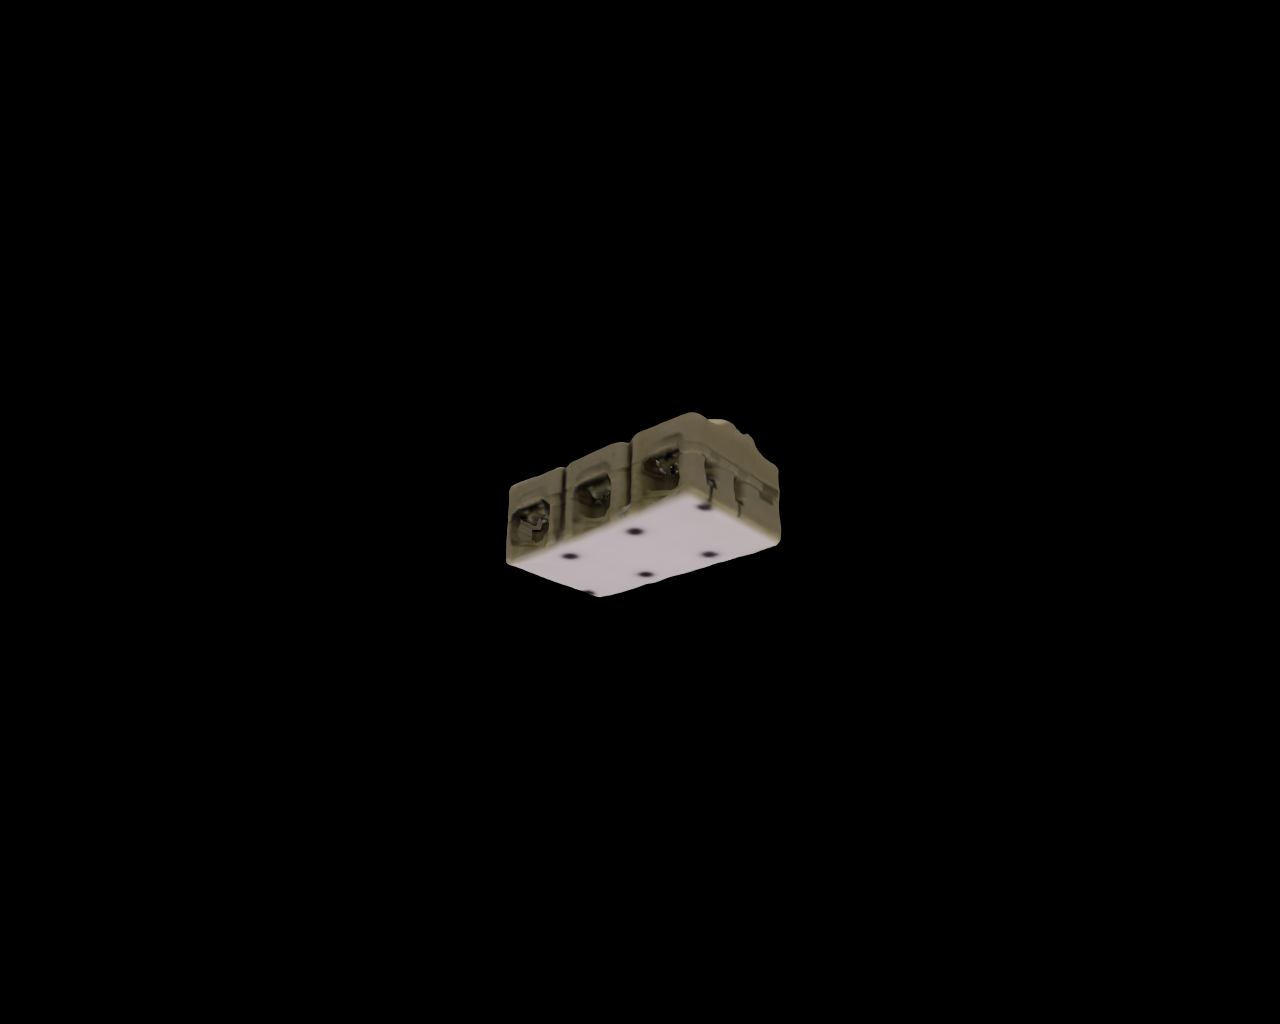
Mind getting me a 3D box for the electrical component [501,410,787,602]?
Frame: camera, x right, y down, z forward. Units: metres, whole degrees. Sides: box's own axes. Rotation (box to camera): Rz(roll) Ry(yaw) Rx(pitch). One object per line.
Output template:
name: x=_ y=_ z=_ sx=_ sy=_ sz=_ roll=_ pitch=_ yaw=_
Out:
electrical component: x=0.001 y=-0.003 z=0.650 sx=0.150 sy=0.062 sz=0.089 roll=-20 pitch=-32 yaw=36
